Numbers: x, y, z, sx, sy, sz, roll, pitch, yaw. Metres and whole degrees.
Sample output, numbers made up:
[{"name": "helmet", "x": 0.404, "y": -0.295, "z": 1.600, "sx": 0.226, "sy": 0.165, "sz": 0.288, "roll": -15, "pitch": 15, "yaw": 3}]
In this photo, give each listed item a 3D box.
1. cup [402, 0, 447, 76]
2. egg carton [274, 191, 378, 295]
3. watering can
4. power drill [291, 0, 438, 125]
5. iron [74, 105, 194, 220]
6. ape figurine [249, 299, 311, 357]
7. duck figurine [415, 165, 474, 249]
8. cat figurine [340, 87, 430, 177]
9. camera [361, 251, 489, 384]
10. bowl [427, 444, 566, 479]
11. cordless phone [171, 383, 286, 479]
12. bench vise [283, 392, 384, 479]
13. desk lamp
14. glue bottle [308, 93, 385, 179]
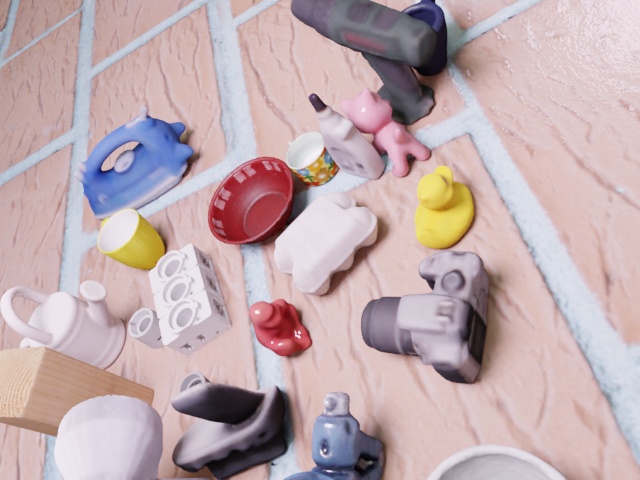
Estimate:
[{"name": "cup", "x": 0.165, "y": -0.314, "z": 0.893, "sx": 0.091, "sy": 0.095, "sz": 0.118, "roll": 9, "pitch": 67, "yaw": 35}, {"name": "egg carton", "x": 0.007, "y": 0.003, "z": 0.811, "sx": 0.150, "sy": 0.070, "sz": 0.107, "roll": -47, "pitch": 49, "yaw": -2}, {"name": "watering can", "x": -0.406, "y": 0.127, "z": 0.902, "sx": 0.173, "sy": 0.195, "sz": 0.100, "roll": -50, "pitch": 50, "yaw": -5}, {"name": "power drill", "x": 0.080, "y": -0.268, "z": 0.841, "sx": 0.228, "sy": 0.209, "sz": 0.076, "roll": 24, "pitch": 76, "yaw": 39}, {"name": "iron", "x": -0.371, "y": -0.143, "z": 1.080, "sx": 0.258, "sy": 0.142, "sz": 0.118, "roll": -34, "pitch": 50, "yaw": 9}, {"name": "ape figurine", "x": -0.062, "y": 0.112, "z": 0.772, "sx": 0.076, "sy": 0.092, "sz": 0.078, "roll": -4, "pitch": 61, "yaw": 29}, {"name": "duck figurine", "x": 0.152, "y": -0.047, "z": 0.744, "sx": 0.077, "sy": 0.086, "sz": 0.105, "roll": 13, "pitch": 69, "yaw": 36}, {"name": "cat figurine", "x": 0.089, "y": -0.169, "z": 0.835, "sx": 0.067, "sy": 0.118, "sz": 0.127, "roll": -42, "pitch": 49, "yaw": 3}, {"name": "camera", "x": 0.120, "y": 0.083, "z": 0.674, "sx": 0.136, "sy": 0.101, "sz": 0.143, "roll": -1, "pitch": 62, "yaw": 31}, {"name": "bowl", "x": 0.173, "y": 0.284, "z": 0.537, "sx": 0.167, "sy": 0.075, "sz": 0.167, "roll": -15, "pitch": 56, "yaw": 23}, {"name": "cordless phone", "x": -0.136, "y": 0.217, "z": 0.691, "sx": 0.147, "sy": 0.186, "sz": 0.094, "roll": -31, "pitch": 51, "yaw": 12}, {"name": "bench vise", "x": -0.020, "y": 0.255, "z": 0.574, "sx": 0.121, "sy": 0.220, "sz": 0.207, "roll": -21, "pitch": 54, "yaw": 19}, {"name": "desk lamp", "x": -0.200, "y": 0.302, "z": 0.659, "sx": 0.118, "sy": 0.214, "sz": 0.202, "roll": -36, "pitch": 50, "yaw": 8}, {"name": "glue bottle", "x": 0.030, "y": -0.151, "z": 0.823, "sx": 0.077, "sy": 0.174, "sz": 0.037, "roll": 21, "pitch": 74, "yaw": 38}]
